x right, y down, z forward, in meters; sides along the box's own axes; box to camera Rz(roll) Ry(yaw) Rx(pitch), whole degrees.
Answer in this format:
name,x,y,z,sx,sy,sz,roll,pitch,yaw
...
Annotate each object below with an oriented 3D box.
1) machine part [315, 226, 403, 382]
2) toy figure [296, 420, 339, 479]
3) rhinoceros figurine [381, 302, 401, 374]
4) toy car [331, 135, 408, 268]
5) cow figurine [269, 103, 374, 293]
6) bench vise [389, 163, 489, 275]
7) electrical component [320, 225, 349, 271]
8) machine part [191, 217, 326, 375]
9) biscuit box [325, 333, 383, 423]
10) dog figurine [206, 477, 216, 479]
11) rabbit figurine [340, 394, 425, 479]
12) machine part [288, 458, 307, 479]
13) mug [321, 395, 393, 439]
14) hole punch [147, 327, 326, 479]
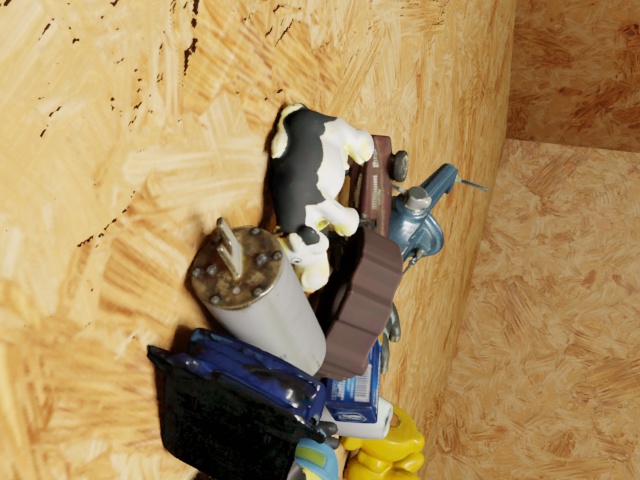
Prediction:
name,x,y,z,sx,sy,sz,roll,pitch,yaw
machine part,0.037,0.072,0.616,0.179,0.056,0.179,-157,-90,-84
toy figure,-0.028,0.297,0.635,0.082,0.089,0.180,59,28,-20
rhinoceros figurine,0.075,0.149,0.827,0.190,0.073,0.112,-46,143,-55
toy car,0.061,-0.032,0.679,0.053,0.089,0.201,-52,148,-56
cow figurine,-0.014,-0.039,0.505,0.098,0.068,0.167,23,74,-40
bench vise,0.148,-0.046,0.825,0.240,0.129,0.223,-45,153,-26
electrical component,-0.002,-0.002,0.597,0.102,0.045,0.078,-12,113,-67
machine part,-0.047,0.066,0.474,0.243,0.079,0.079,72,36,-53
biscuit box,0.050,0.136,0.714,0.062,0.059,0.203,72,22,-51
dog figurine,-0.103,0.321,0.472,0.172,0.121,0.190,-38,111,-35
rabbit figurine,0.108,0.379,0.958,0.122,0.162,0.173,-61,173,-65
machine part,-0.045,0.204,0.513,0.084,0.039,0.138,-60,147,-46
mug,0.048,0.245,0.762,0.081,0.107,0.109,-67,154,-24
hole punch,-0.054,0.122,0.421,0.092,0.142,0.115,-48,157,-50
